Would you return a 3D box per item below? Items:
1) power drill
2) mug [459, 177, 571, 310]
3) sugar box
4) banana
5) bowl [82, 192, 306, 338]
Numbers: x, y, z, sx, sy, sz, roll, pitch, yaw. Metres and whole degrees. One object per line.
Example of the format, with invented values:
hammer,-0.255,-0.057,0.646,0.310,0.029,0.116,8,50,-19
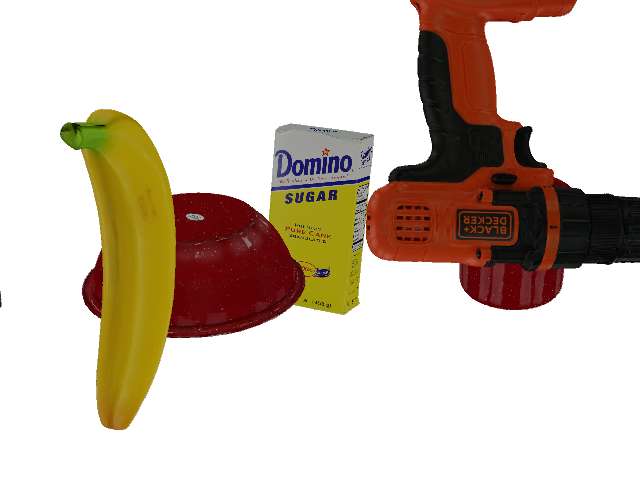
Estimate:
power drill,0.121,-0.075,0.642,0.184,0.187,0.057,1,-1,-6
mug,0.143,-0.004,0.841,0.093,0.081,0.117,-22,35,-31
sugar box,-0.003,-0.022,1.055,0.093,0.176,0.048,9,16,21
banana,-0.100,0.008,0.535,0.037,0.198,0.069,21,43,24
bowl,-0.091,0.008,0.766,0.162,0.055,0.162,0,25,0
